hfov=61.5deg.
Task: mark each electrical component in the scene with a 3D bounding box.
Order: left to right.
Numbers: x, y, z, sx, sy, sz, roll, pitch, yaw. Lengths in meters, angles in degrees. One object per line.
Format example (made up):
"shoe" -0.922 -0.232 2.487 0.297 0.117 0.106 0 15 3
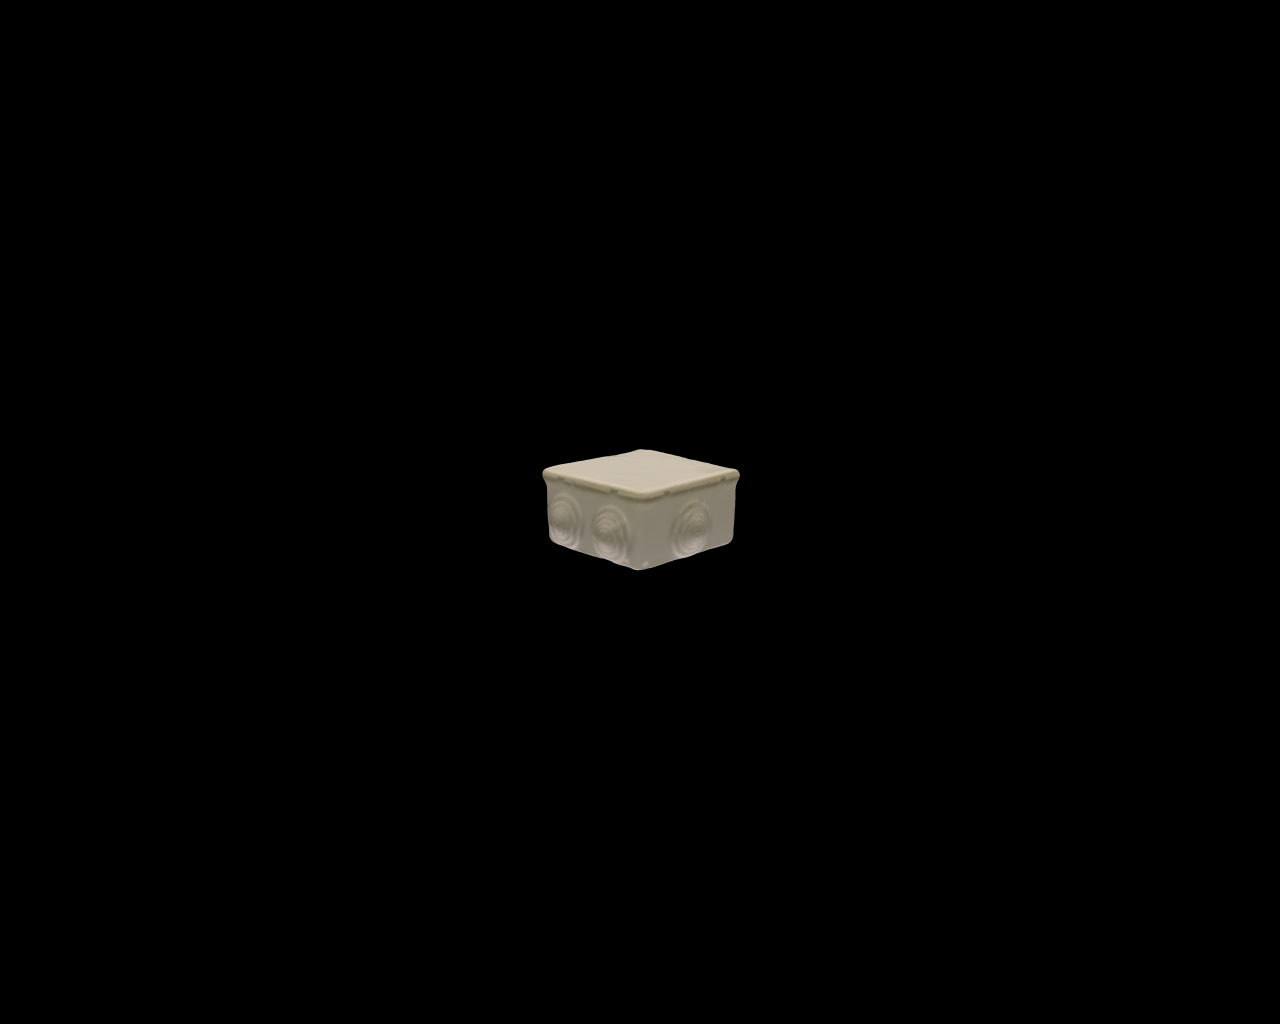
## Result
"electrical component" 0.001 -0.003 0.650 0.100 0.048 0.100 -14 20 -42
